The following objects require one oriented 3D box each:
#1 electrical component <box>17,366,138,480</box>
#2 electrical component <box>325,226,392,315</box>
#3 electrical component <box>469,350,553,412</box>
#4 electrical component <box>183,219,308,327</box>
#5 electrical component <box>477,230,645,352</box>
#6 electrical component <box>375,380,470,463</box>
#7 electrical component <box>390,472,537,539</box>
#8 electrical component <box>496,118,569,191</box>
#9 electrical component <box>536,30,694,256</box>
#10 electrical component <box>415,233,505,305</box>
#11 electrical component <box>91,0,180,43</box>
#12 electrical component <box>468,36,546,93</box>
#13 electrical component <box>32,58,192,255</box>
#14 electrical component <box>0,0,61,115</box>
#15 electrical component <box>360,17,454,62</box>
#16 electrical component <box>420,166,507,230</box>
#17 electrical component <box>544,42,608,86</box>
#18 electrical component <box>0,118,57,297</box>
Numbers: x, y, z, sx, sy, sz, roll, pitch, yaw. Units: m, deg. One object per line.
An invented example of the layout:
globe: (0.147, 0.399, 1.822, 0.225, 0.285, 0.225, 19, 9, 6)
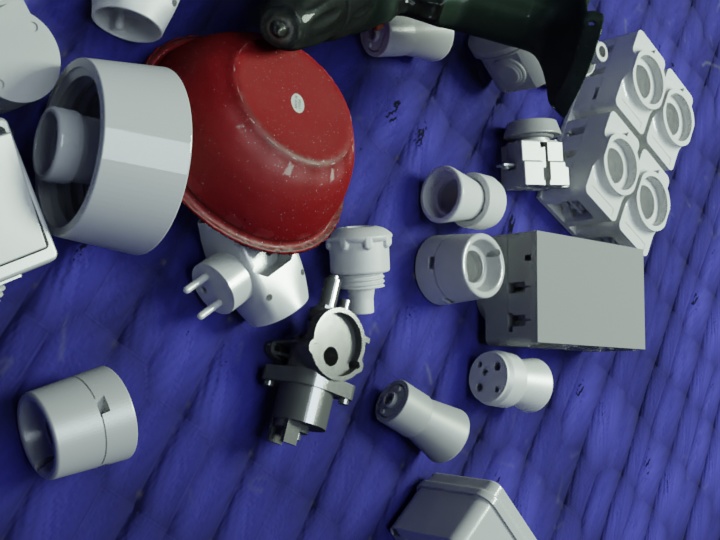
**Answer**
electrical component: (-0.158, 0.086, 0.599, 0.047, 0.055, 0.055, -15, 96, -39)
electrical component: (0.000, 0.000, 0.762, 0.048, 0.048, 0.062, -7, 97, -43)
electrical component: (0.121, 0.089, 0.863, 0.055, 0.045, 0.045, 15, 76, -40)
electrical component: (-0.080, 0.002, 0.687, 0.079, 0.043, 0.077, -39, 111, -39)
electrical component: (0.171, 0.021, 0.905, 0.150, 0.062, 0.089, 7, 81, -42)
electrical component: (0.044, 0.109, 0.793, 0.065, 0.044, 0.044, 35, 63, -30)
electrical component: (0.086, 0.209, 0.796, 0.057, 0.078, 0.113, -49, 117, -31)
electrical component: (0.146, -0.096, 0.903, 0.066, 0.048, 0.055, -1, 87, -25)
electrical component: (0.241, -0.114, 0.986, 0.105, 0.060, 0.186, 40, 60, -33)
electrical component: (0.078, -0.002, 0.832, 0.055, 0.047, 0.055, 6, 82, -42)
electrical component: (-0.146, -0.189, 0.646, 0.079, 0.043, 0.077, 24, 70, -39)
electrical component: (0.134, -0.187, 0.882, 0.051, 0.080, 0.080, 53, 54, -32)
electrical component: (-0.145, -0.065, 0.594, 0.060, 0.108, 0.108, 7, 81, -36)
electrical component: (-0.203, -0.153, 0.568, 0.052, 0.074, 0.138, -38, 111, -39)
electrical component: (0.033, -0.179, 0.814, 0.065, 0.044, 0.044, -11, 93, -38)
electrical component: (0.082, -0.056, 0.842, 0.055, 0.045, 0.045, 7, 81, -43)
electrical component: (0.186, -0.184, 0.940, 0.043, 0.062, 0.043, 6, 82, -43)
electrical component: (-0.204, -0.025, 0.562, 0.062, 0.061, 0.096, -28, 104, -41)
